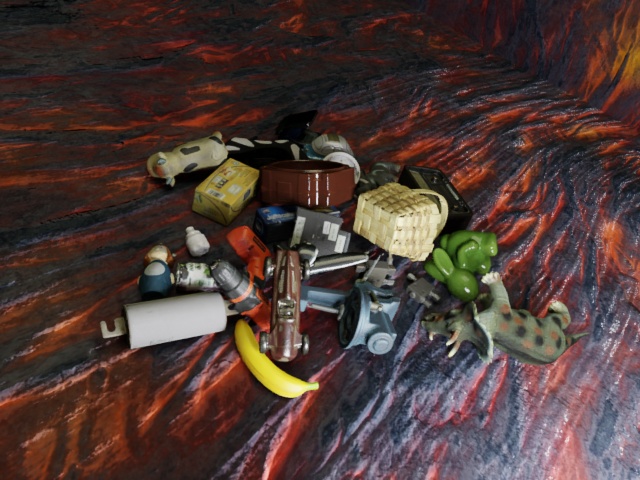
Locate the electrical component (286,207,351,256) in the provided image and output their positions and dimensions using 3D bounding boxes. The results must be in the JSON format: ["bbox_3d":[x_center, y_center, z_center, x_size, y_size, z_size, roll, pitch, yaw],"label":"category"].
[{"bbox_3d":[-0.002,-0.004,1.190,0.134,0.114,0.058,16,0,-5],"label":"electrical component"}]

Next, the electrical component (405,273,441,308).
[{"bbox_3d":[0.226,0.114,1.221,0.063,0.021,0.094,-23,55,-39],"label":"electrical component"}]

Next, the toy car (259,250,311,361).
[{"bbox_3d":[-0.061,0.113,0.960,0.089,0.053,0.202,5,74,-9],"label":"toy car"}]

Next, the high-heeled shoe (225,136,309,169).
[{"bbox_3d":[-0.136,-0.204,1.407,0.249,0.086,0.145,29,46,16],"label":"high-heeled shoe"}]

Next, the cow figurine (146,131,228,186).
[{"bbox_3d":[-0.319,-0.192,1.289,0.195,0.085,0.127,-16,25,-5],"label":"cow figurine"}]

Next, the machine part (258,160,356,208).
[{"bbox_3d":[-0.031,-0.140,1.291,0.201,0.087,0.201,10,17,30],"label":"machine part"}]

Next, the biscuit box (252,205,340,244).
[{"bbox_3d":[-0.055,-0.046,1.262,0.202,0.062,0.059,-11,46,-33],"label":"biscuit box"}]

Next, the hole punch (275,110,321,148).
[{"bbox_3d":[-0.060,-0.316,1.576,0.116,0.092,0.142,-3,37,19],"label":"hole punch"}]

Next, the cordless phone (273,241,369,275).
[{"bbox_3d":[-0.001,0.039,1.091,0.184,0.088,0.146,-8,2,-8],"label":"cordless phone"}]

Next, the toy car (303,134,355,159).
[{"bbox_3d":[0.030,-0.245,1.501,0.162,0.102,0.109,10,39,-15],"label":"toy car"}]

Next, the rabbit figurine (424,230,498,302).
[{"bbox_3d":[0.333,0.060,1.260,0.159,0.121,0.170,17,54,1],"label":"rabbit figurine"}]

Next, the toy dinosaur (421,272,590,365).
[{"bbox_3d":[0.428,0.200,1.137,0.405,0.131,0.192,18,51,-8],"label":"toy dinosaur"}]

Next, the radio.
[{"bbox_3d":[0.316,-0.113,1.484,0.131,0.073,0.230,1,42,-22],"label":"radio"}]

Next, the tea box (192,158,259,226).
[{"bbox_3d":[-0.217,-0.116,1.273,0.098,0.068,0.170,26,38,8],"label":"tea box"}]

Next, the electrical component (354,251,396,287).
[{"bbox_3d":[0.120,0.064,1.189,0.102,0.078,0.045,1,44,-12],"label":"electrical component"}]

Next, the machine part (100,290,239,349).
[{"bbox_3d":[-0.257,0.139,0.949,0.243,0.079,0.079,-7,46,-30],"label":"machine part"}]

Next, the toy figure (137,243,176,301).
[{"bbox_3d":[-0.313,0.056,1.041,0.064,0.057,0.155,21,34,-25],"label":"toy figure"}]

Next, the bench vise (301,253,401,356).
[{"bbox_3d":[0.048,0.127,1.060,0.241,0.128,0.224,13,36,-14],"label":"bench vise"}]

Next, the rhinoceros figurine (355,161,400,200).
[{"bbox_3d":[0.154,-0.163,1.478,0.112,0.073,0.190,26,39,6],"label":"rhinoceros figurine"}]
